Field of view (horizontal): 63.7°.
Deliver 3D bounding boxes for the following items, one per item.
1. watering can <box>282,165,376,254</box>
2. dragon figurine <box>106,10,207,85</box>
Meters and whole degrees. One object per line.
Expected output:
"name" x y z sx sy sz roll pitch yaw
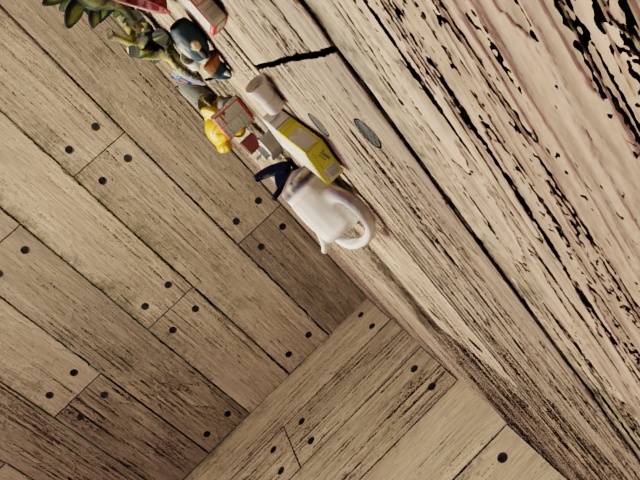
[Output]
"watering can" 0.004 -0.058 1.160 0.224 0.105 0.344 46 160 -5
"dragon figurine" -0.476 -0.580 1.557 0.410 0.121 0.245 39 -166 -1
